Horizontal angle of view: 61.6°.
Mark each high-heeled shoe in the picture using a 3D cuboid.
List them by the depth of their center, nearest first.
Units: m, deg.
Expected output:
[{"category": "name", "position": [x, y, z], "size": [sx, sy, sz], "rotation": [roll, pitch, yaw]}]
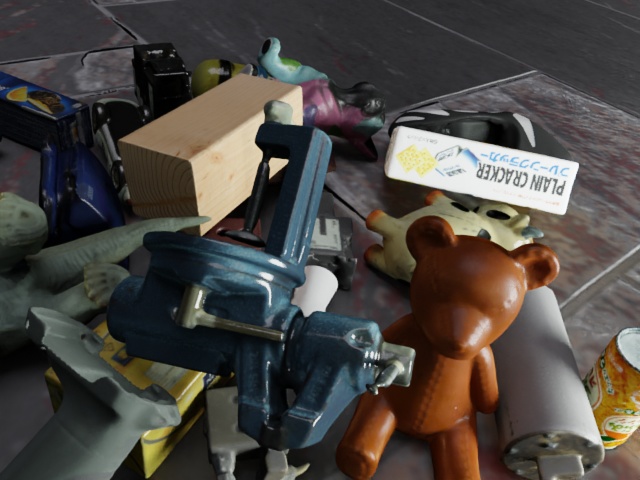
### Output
[{"category": "high-heeled shoe", "position": [0.227, -0.145, 0.787], "size": [0.249, 0.086, 0.145], "rotation": [19, 23, 34]}]

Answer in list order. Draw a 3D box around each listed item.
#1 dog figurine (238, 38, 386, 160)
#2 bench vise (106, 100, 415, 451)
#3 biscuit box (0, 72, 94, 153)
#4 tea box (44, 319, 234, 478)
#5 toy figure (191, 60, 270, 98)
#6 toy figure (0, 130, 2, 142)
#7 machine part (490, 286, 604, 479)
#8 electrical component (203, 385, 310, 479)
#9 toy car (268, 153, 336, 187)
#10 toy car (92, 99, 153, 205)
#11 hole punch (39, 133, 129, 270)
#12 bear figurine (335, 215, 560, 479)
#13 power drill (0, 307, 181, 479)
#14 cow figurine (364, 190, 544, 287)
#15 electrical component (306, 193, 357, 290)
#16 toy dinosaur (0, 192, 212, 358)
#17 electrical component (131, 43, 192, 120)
[{"category": "dog figurine", "position": [-0.014, -0.173, 0.775], "size": [0.219, 0.191, 0.108], "rotation": [20, 50, -35]}, {"category": "bench vise", "position": [-0.033, 0.013, 0.381], "size": [0.224, 0.128, 0.240], "rotation": [6, 75, 25]}, {"category": "biscuit box", "position": [-0.407, -0.176, 0.726], "size": [0.203, 0.062, 0.059], "rotation": [22, 40, 15]}, {"category": "tea box", "position": [-0.126, 0.093, 0.452], "size": [0.098, 0.068, 0.169], "rotation": [27, 42, 16]}, {"category": "toy figure", "position": [-0.108, -0.234, 0.834], "size": [0.180, 0.089, 0.082], "rotation": [-3, 28, -11]}, {"category": "toy figure", "position": [-0.451, -0.098, 0.628], "size": [0.057, 0.064, 0.154], "rotation": [48, 46, -12]}, {"category": "machine part", "position": [0.189, 0.117, 0.481], "size": [0.079, 0.079, 0.243], "rotation": [10, 41, 0]}, {"category": "electrical component", "position": [-0.051, 0.149, 0.420], "size": [0.078, 0.045, 0.102], "rotation": [-9, 43, -18]}, {"category": "toy car", "position": [-0.081, -0.093, 0.699], "size": [0.202, 0.053, 0.089], "rotation": [-1, 34, -6]}, {"category": "toy car", "position": [-0.236, -0.112, 0.677], "size": [0.073, 0.056, 0.202], "rotation": [-6, 50, -34]}, {"category": "hole punch", "position": [-0.243, -0.032, 0.552], "size": [0.092, 0.115, 0.142], "rotation": [1, 40, -23]}, {"category": "bear figurine", "position": [0.093, 0.090, 0.401], "size": [0.120, 0.195, 0.132], "rotation": [18, 41, 6]}, {"category": "power drill", "position": [-0.200, 0.144, 0.315], "size": [0.232, 0.086, 0.207], "rotation": [31, 72, 15]}, {"category": "cow figurine", "position": [0.160, 0.000, 0.611], "size": [0.195, 0.085, 0.127], "rotation": [-17, 40, -32]}, {"category": "electrical component", "position": [-0.001, -0.002, 0.609], "size": [0.075, 0.047, 0.119], "rotation": [2, 39, -10]}, {"category": "toy dinosaur", "position": [-0.292, 0.053, 0.424], "size": [0.405, 0.192, 0.131], "rotation": [-10, 82, -46]}, {"category": "electrical component", "position": [-0.225, -0.211, 0.764], "size": [0.058, 0.114, 0.134], "rotation": [-12, 46, -27]}]
